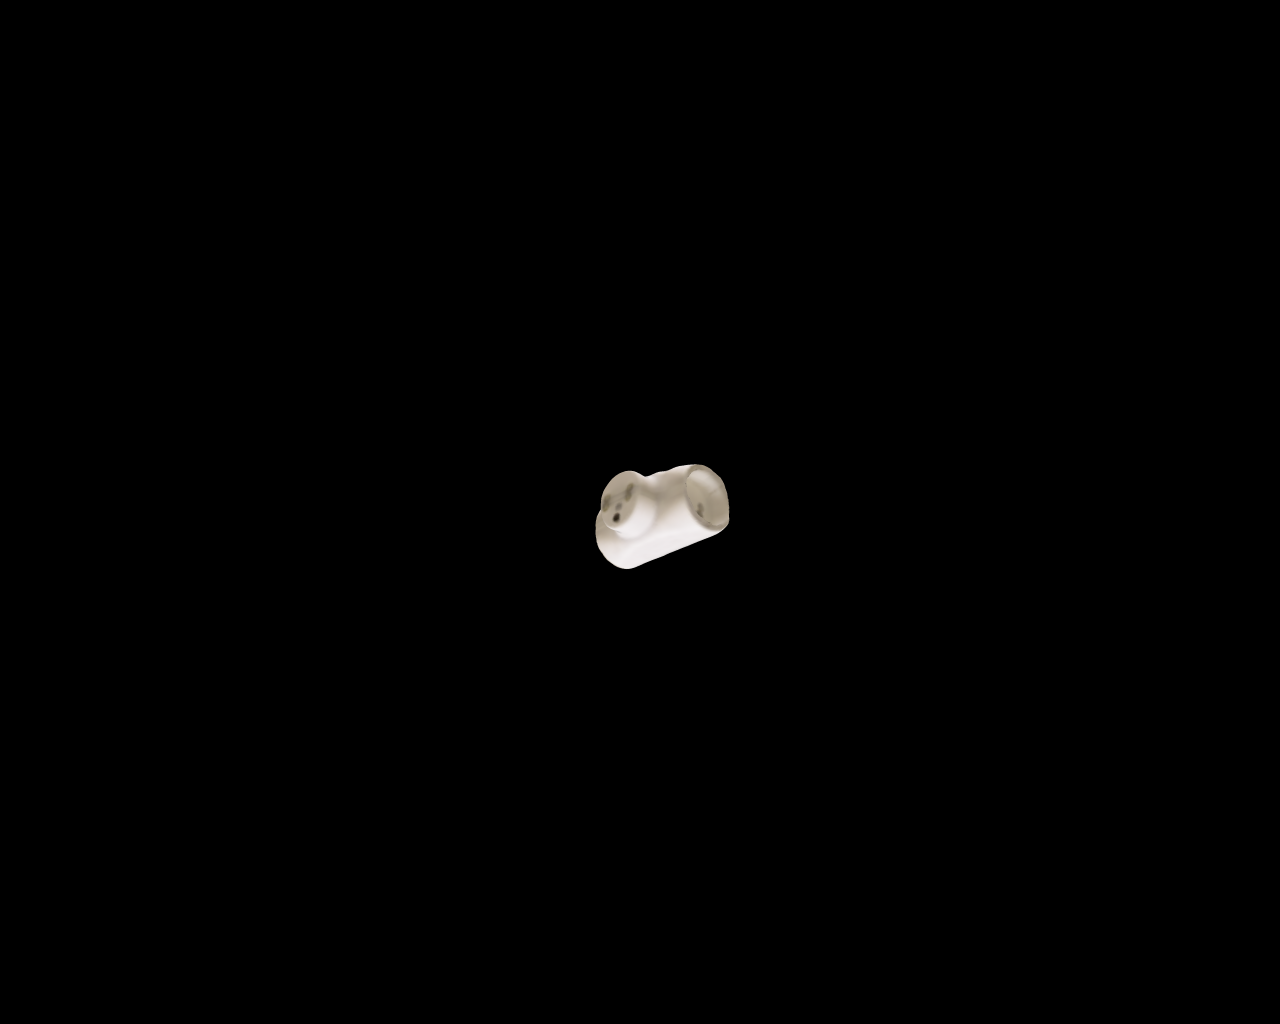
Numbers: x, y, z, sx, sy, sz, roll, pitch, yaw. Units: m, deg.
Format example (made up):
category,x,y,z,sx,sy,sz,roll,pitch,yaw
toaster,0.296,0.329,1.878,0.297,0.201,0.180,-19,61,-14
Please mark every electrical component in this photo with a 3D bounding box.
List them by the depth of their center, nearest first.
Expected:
category,x,y,z,sx,sy,sz,roll,pitch,yaw
electrical component,0.001,-0.003,0.650,0.077,0.044,0.079,-25,-37,38
